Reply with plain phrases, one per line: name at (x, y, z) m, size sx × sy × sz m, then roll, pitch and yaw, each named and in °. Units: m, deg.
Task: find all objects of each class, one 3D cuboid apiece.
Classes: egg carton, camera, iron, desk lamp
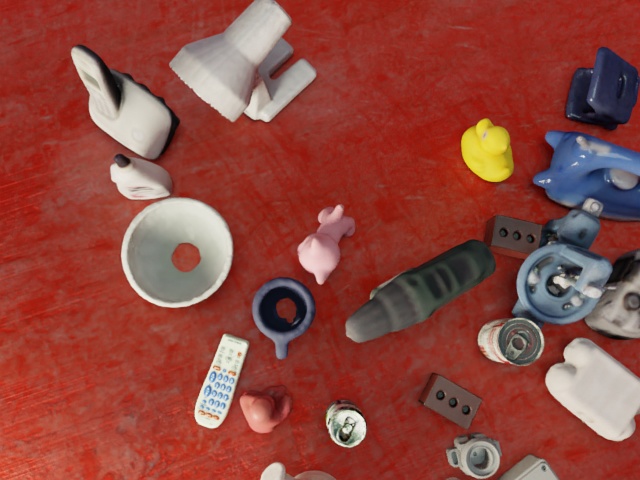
egg carton at (0.424, 0.229, 0.875) m, size 0.150 × 0.069 × 0.107 m, roll 38°, pitch 82°, yaw 4°
camera at (0.512, 0.101, 0.882) m, size 0.137 × 0.101 × 0.143 m, roll 34°, pitch 82°, yaw 4°
iron at (0.480, -0.101, 0.892) m, size 0.258 × 0.141 × 0.119 m, roll 18°, pitch 81°, yaw 1°
desk lamp at (-0.109, -0.262, 0.862) m, size 0.118 × 0.213 × 0.203 m, roll 44°, pitch 82°, yaw 5°

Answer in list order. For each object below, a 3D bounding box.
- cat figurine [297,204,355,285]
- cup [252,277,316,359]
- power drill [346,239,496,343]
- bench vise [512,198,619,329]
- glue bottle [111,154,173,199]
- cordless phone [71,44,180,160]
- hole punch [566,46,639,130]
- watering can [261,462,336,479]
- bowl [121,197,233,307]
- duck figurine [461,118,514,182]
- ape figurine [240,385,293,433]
cat figurine at (0.008, 0.003, 0.873) m, size 0.067 × 0.117 × 0.128 m, roll 25°, pitch 81°, yaw 3°
cup at (-0.053, 0.119, 0.864) m, size 0.091 × 0.095 × 0.118 m, roll 1°, pitch 81°, yaw -1°
power drill at (0.132, 0.080, 0.818) m, size 0.230 × 0.208 × 0.075 m, roll -30°, pitch 83°, yaw -6°
bench vise at (0.358, 0.026, 0.829) m, size 0.121 × 0.219 × 0.207 m, roll 10°, pitch 81°, yaw 0°
glue bottle at (-0.274, -0.098, 0.851) m, size 0.078 × 0.173 × 0.037 m, roll -10°, pitch 81°, yaw -3°
cordless phone at (-0.296, -0.209, 0.862) m, size 0.147 × 0.185 × 0.094 m, roll 32°, pitch 81°, yaw 4°
hole punch at (0.475, -0.249, 0.941) m, size 0.101 × 0.091 × 0.109 m, roll 15°, pitch 81°, yaw 1°
watering can at (-0.015, 0.382, 0.773) m, size 0.173 × 0.194 × 0.101 m, roll 29°, pitch 81°, yaw 3°
bowl at (-0.212, 0.022, 0.884) m, size 0.167 × 0.074 × 0.167 m, roll 0°, pitch 81°, yaw -2°
duck figurine at (0.279, -0.148, 0.921) m, size 0.077 × 0.086 × 0.104 m, roll -29°, pitch 83°, yaw -6°
ape figurine at (-0.082, 0.249, 0.844) m, size 0.078 × 0.092 × 0.076 m, roll 24°, pitch 81°, yaw 2°
